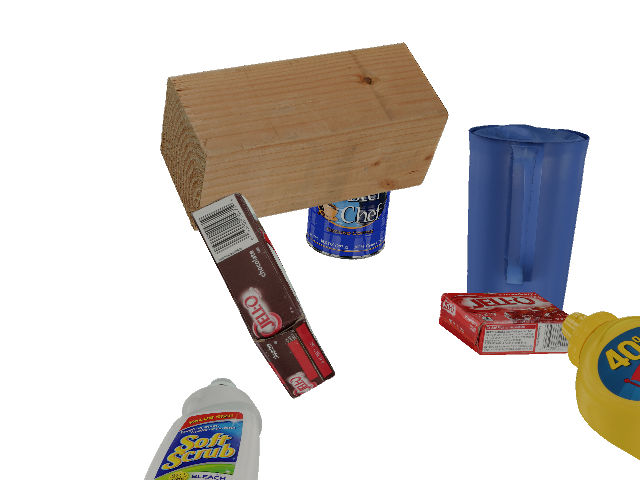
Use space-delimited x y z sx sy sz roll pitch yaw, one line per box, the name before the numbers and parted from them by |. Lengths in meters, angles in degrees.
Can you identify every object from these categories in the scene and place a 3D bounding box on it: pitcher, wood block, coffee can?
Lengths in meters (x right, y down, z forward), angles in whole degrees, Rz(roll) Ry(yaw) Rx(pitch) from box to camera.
pitcher | 0.227 -0.007 1.213 0.149 0.243 0.145 -7 17 -33
wood block | -0.015 -0.086 0.862 0.205 0.091 0.090 -12 -34 -22
coffee can | 0.037 -0.062 1.336 0.103 0.140 0.103 4 27 -2

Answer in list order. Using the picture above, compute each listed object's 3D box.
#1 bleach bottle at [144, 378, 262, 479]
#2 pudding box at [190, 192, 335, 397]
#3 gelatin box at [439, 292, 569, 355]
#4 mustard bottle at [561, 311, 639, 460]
bleach bottle | -0.105 0.196 0.927 0.102 0.068 0.251 -2 23 1
pudding box | -0.037 0.036 0.698 0.039 0.113 0.090 -26 -34 -2
gelatin box | 0.150 0.065 0.855 0.089 0.030 0.073 1 15 -19
mustard bottle | 0.207 0.093 0.623 0.096 0.058 0.192 -19 32 -20
